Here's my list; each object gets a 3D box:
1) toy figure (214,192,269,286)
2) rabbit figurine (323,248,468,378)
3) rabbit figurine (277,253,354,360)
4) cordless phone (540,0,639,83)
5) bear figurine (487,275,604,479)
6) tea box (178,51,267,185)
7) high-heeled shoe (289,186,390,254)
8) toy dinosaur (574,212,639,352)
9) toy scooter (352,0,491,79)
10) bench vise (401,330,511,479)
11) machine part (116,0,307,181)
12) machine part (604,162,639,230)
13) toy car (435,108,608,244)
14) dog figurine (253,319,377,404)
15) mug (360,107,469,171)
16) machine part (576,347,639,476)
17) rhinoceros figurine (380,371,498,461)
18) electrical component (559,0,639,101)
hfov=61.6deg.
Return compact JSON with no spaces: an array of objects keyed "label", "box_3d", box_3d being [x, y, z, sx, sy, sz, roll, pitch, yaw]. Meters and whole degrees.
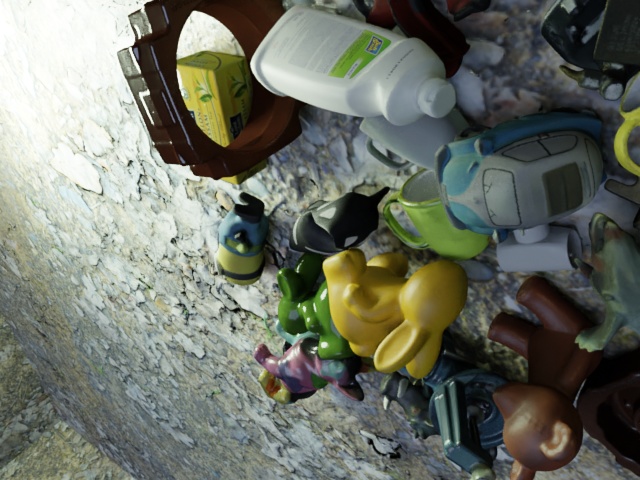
[{"label":"toy figure","box_3d":[-0.127,0.007,0.892,0.089,0.082,0.180,40,137,14]},{"label":"rabbit figurine","box_3d":[0.093,0.077,0.632,0.121,0.162,0.173,22,152,-40]},{"label":"rabbit figurine","box_3d":[-0.012,0.105,0.833,0.170,0.121,0.159,-12,106,44]},{"label":"cordless phone","box_3d":[0.206,-0.219,0.394,0.184,0.089,0.146,43,141,1]},{"label":"bear figurine","box_3d":[0.234,0.154,0.593,0.132,0.196,0.120,36,142,16]},{"label":"tea box","box_3d":[-0.142,-0.174,0.767,0.098,0.068,0.169,19,133,34]},{"label":"high-heeled shoe","box_3d":[-0.001,-0.002,0.719,0.086,0.145,0.249,53,138,-3]},{"label":"toy dinosaur","box_3d":[0.400,0.116,0.465,0.405,0.192,0.131,24,111,5]},{"label":"toy scooter","box_3d":[0.115,-0.227,0.487,0.135,0.075,0.184,56,146,-5]},{"label":"bench vise","box_3d":[0.170,0.200,0.676,0.223,0.241,0.129,39,112,-9]},{"label":"machine part","box_3d":[-0.117,-0.188,0.631,0.087,0.201,0.200,8,126,43]},{"label":"machine part","box_3d":[0.363,-0.005,0.443,0.243,0.079,0.079,31,137,21]},{"label":"toy car","box_3d":[0.195,-0.055,0.494,0.162,0.103,0.109,-15,114,5]},{"label":"dog figurine","box_3d":[-0.001,0.231,0.940,0.219,0.108,0.191,13,128,32]},{"label":"mug","box_3d":[0.103,-0.115,0.586,0.107,0.081,0.109,36,131,2]},{"label":"machine part","box_3d":[0.388,0.197,0.598,0.180,0.056,0.179,23,134,26]},{"label":"rhinoceros figurine","box_3d":[0.176,0.254,0.793,0.190,0.112,0.073,35,141,3]},{"label":"electrical component","box_3d":[0.211,-0.138,0.355,0.078,0.045,0.102,28,136,26]}]
